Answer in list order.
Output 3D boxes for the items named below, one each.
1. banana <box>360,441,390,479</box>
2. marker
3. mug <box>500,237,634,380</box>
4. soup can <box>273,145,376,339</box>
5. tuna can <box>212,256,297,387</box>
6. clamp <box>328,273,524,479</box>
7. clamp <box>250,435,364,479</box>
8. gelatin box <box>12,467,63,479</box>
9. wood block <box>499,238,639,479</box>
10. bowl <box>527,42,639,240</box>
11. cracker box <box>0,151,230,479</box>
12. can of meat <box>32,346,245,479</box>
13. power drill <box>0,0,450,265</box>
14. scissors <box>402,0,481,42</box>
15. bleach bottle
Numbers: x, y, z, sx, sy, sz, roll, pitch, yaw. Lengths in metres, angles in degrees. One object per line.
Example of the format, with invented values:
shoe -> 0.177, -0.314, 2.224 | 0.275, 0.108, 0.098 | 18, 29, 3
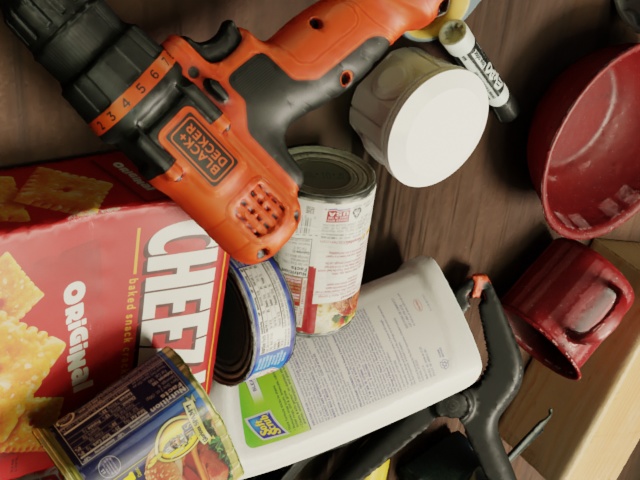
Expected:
banana -> 0.041, 0.237, 0.904 | 0.069, 0.037, 0.198 | -19, 131, -28
marker -> 0.108, -0.108, 0.703 | 0.020, 0.020, 0.121 | -51, 147, 3
mug -> 0.200, 0.053, 0.848 | 0.093, 0.117, 0.081 | 45, 81, -15
soup can -> -0.004, 0.001, 0.666 | 0.068, 0.069, 0.102 | -15, 128, -32
tuna can -> -0.051, 0.043, 0.644 | 0.033, 0.086, 0.086 | -15, 129, -35
clamp -> 0.111, 0.132, 0.822 | 0.036, 0.164, 0.210 | -18, 127, -83
clamp -> -0.014, 0.131, 0.778 | 0.171, 0.039, 0.120 | -38, 142, -8
gelatin box -> -0.177, 0.153, 0.629 | 0.089, 0.073, 0.030 | -4, 122, -38
wood block -> 0.254, 0.111, 0.951 | 0.090, 0.090, 0.206 | 4, 117, -41
bowl -> 0.206, -0.083, 0.790 | 0.161, 0.055, 0.162 | -22, 132, -27
cracker box -> -0.156, 0.046, 0.569 | 0.213, 0.072, 0.164 | -12, 128, -35
can of meat -> -0.095, 0.118, 0.580 | 0.083, 0.057, 0.102 | -34, 141, -19
power drill -> -0.038, -0.110, 0.533 | 0.187, 0.057, 0.184 | -47, 108, -11
scissors -> 0.117, -0.164, 0.684 | 0.201, 0.016, 0.096 | 3, 120, -41
bleach bottle -> -0.020, 0.095, 0.715 | 0.250, 0.102, 0.068 | -18, 163, -21
